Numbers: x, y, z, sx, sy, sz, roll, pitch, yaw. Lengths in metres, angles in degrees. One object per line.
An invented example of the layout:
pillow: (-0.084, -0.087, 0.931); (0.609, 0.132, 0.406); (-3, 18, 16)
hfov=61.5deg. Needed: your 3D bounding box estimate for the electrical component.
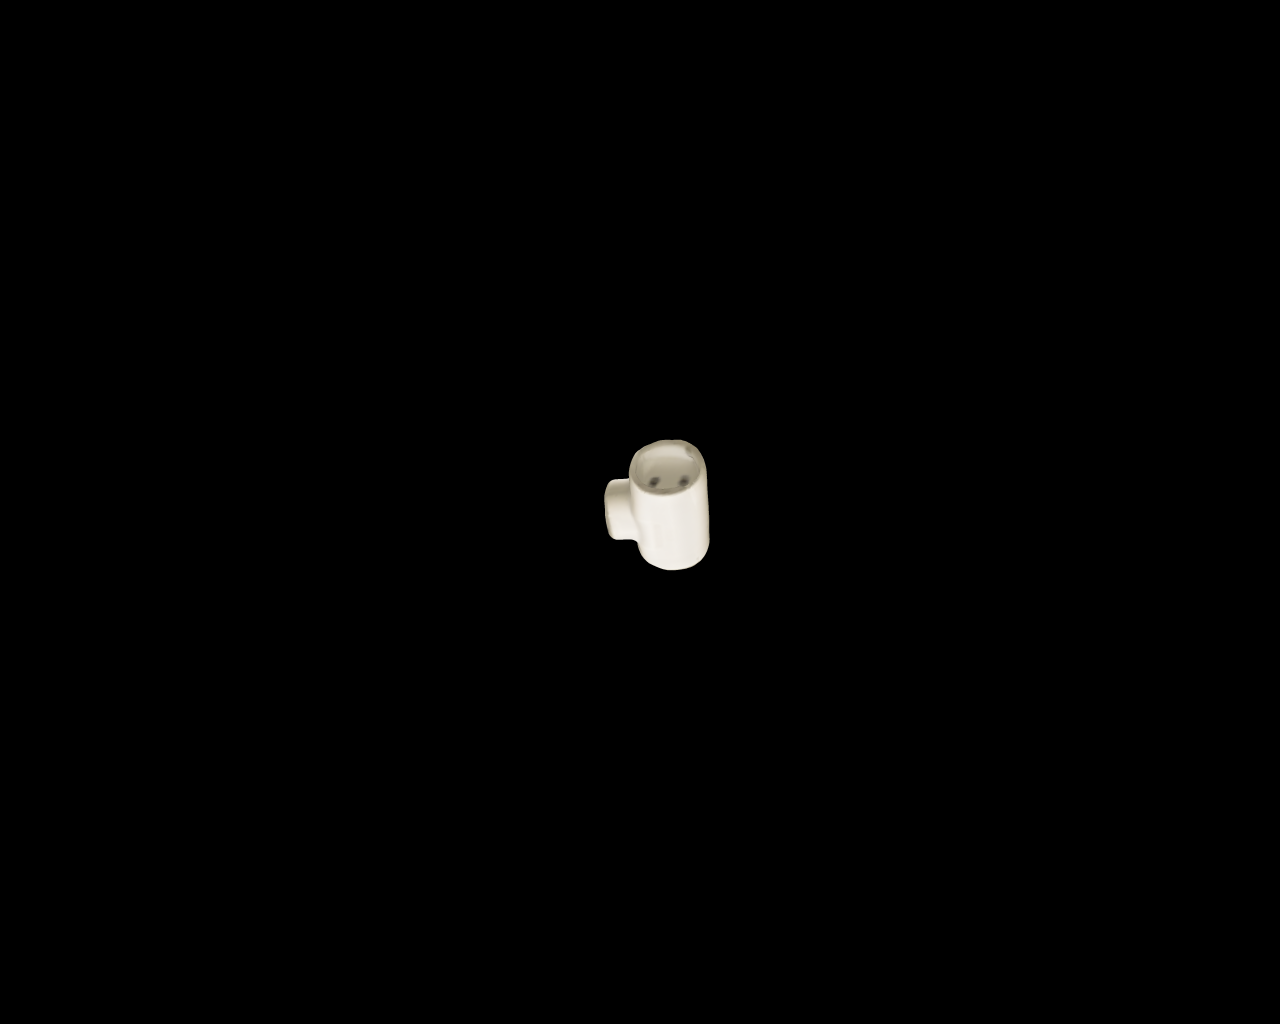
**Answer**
electrical component: (0.001, -0.003, 0.650); (0.079, 0.043, 0.077); (-3, -37, 4)
